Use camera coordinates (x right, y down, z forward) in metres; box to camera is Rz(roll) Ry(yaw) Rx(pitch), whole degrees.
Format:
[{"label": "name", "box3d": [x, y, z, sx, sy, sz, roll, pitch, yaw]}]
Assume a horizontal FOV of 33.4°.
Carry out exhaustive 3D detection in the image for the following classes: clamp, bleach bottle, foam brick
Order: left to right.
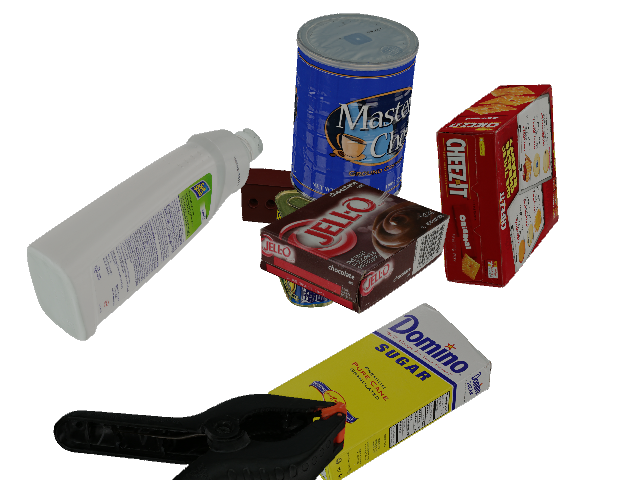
[{"label": "bleach bottle", "box3d": [-0.147, -0.022, 0.975, 0.068, 0.102, 0.250, 33, 55, 26]}, {"label": "clamp", "box3d": [-0.058, 0.128, 0.605, 0.171, 0.039, 0.120, -6, 34, -18]}, {"label": "foam brick", "box3d": [-0.058, -0.055, 1.342, 0.078, 0.053, 0.051, 4, 29, 8]}]

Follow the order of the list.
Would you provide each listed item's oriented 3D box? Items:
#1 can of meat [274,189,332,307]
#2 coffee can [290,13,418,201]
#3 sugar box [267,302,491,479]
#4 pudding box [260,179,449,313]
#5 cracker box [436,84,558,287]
[{"label": "can of meat", "box3d": [-0.015, 0.008, 1.108, 0.057, 0.084, 0.102, -5, 35, -14]}, {"label": "coffee can", "box3d": [0.027, -0.113, 0.932, 0.103, 0.140, 0.103, 3, 35, -2]}, {"label": "sugar box", "box3d": [0.052, 0.130, 0.930, 0.176, 0.048, 0.093, -30, 51, -20]}, {"label": "pudding box", "box3d": [0.025, 0.001, 0.765, 0.090, 0.039, 0.113, 24, 33, 30]}, {"label": "cracker box", "box3d": [0.193, -0.066, 1.143, 0.072, 0.164, 0.213, 3, 21, 27]}]
